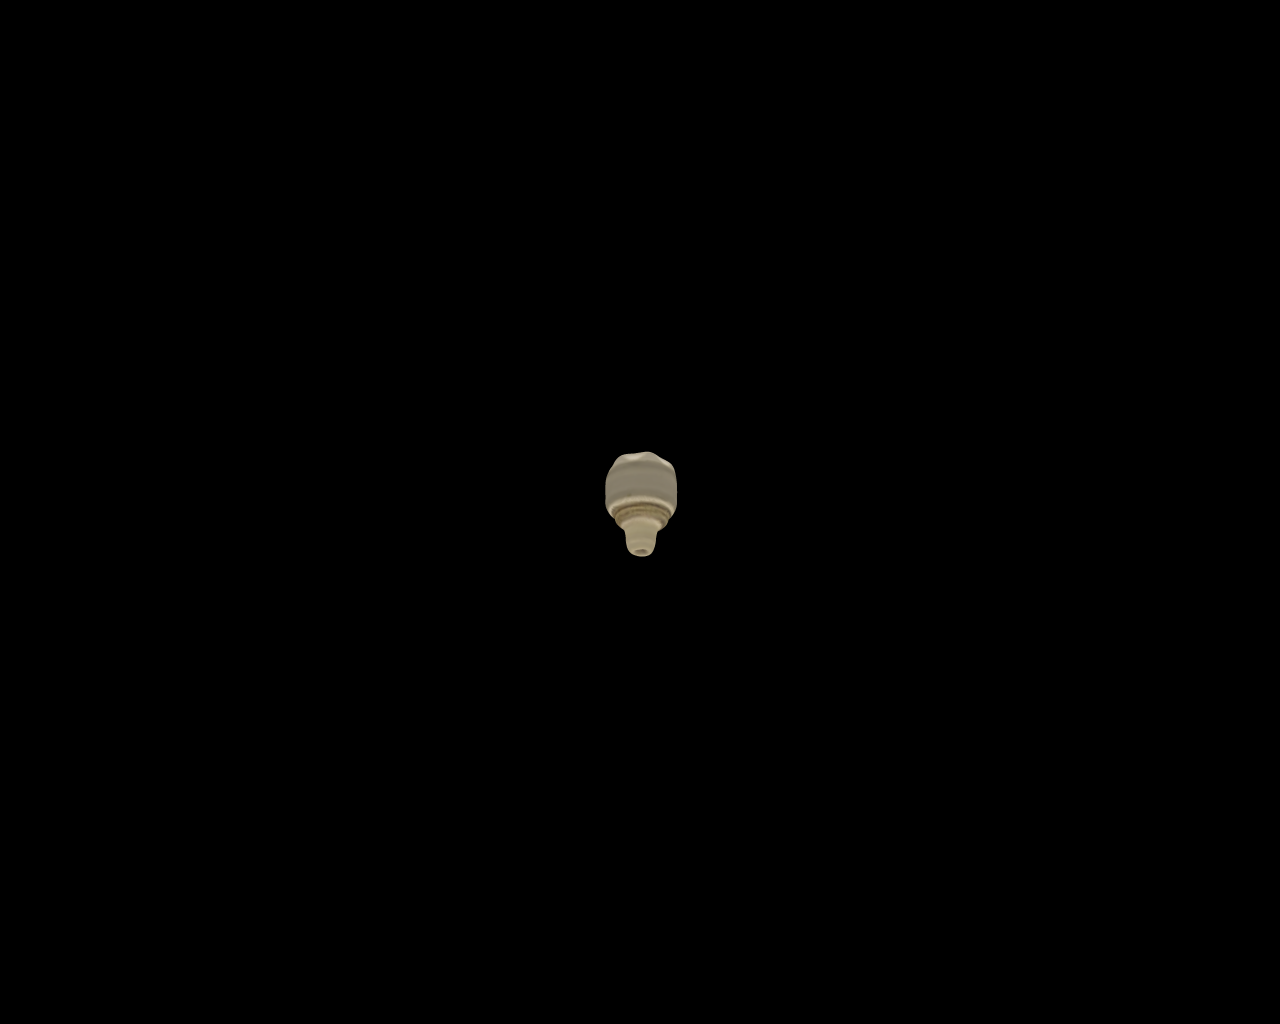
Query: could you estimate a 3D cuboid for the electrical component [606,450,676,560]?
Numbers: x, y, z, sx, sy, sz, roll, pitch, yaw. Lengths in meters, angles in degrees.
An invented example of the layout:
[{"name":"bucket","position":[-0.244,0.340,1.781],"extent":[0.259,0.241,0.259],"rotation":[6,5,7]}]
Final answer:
[{"name":"electrical component","position":[0.001,-0.003,0.650],"extent":[0.043,0.062,0.043],"rotation":[0,-27,0]}]
